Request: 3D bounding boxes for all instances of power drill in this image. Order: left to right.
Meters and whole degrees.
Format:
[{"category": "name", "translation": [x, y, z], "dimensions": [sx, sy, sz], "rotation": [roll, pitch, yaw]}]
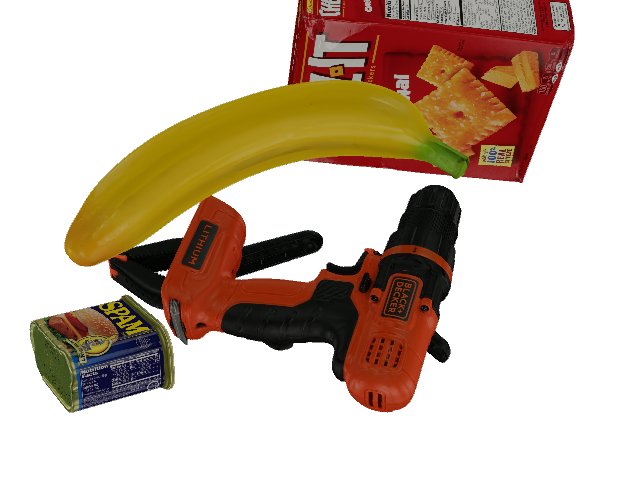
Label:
[{"category": "power drill", "translation": [-0.003, 0.021, 0.746], "dimensions": [0.188, 0.184, 0.057], "rotation": [9, -40, 15]}]

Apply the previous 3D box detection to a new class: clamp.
[{"category": "clamp", "translation": [-0.107, 0.042, 1.037], "dimensions": [0.210, 0.036, 0.164], "rotation": [2, 37, 3]}, {"category": "clamp", "translation": [0.080, 0.078, 1.189], "dimensions": [0.120, 0.171, 0.039], "rotation": [5, -43, -4]}]

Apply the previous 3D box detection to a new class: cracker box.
[{"category": "cracker box", "translation": [0.082, -0.131, 0.878], "dimensions": [0.213, 0.072, 0.164], "rotation": [5, -38, -4]}]

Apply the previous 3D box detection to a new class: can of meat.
[{"category": "can of meat", "translation": [-0.177, 0.090, 0.855], "dimensions": [0.083, 0.057, 0.102], "rotation": [-13, 24, -29]}]

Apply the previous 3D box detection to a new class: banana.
[{"category": "banana", "translation": [-0.030, -0.041, 0.508], "dimensions": [0.197, 0.037, 0.070], "rotation": [-15, 47, -15]}]
